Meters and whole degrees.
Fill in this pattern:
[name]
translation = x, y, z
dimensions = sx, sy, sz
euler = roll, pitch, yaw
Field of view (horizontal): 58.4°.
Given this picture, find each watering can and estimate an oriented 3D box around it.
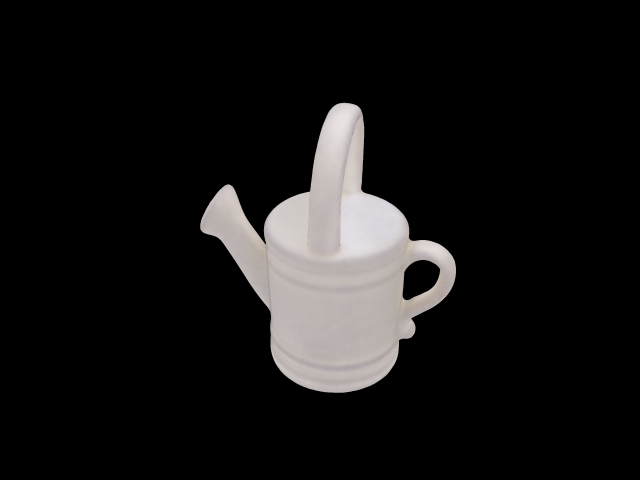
[watering can]
translation = 0.003, 0.003, 0.398
dimensions = 0.173, 0.194, 0.100
euler = -4, 32, -5
